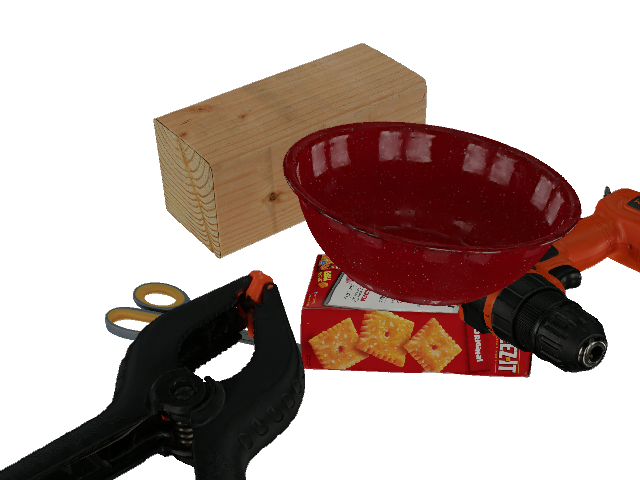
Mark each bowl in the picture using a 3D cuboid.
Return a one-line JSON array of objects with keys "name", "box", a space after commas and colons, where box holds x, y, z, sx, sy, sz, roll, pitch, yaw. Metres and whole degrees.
[{"name": "bowl", "box": [0.057, -0.010, 0.586, 0.162, 0.055, 0.162, 6, 27, -3]}]

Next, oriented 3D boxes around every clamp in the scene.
[{"name": "clamp", "box": [-0.048, 0.079, 0.428, 0.120, 0.039, 0.171, 25, 48, 18]}]

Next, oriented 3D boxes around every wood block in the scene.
[{"name": "wood block", "box": [-0.020, -0.078, 0.874, 0.205, 0.091, 0.090, -24, 42, -27]}]

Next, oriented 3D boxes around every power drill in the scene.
[{"name": "power drill", "box": [0.187, 0.022, 0.759, 0.187, 0.057, 0.185, -14, 28, -24]}]

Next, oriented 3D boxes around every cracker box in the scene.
[{"name": "cracker box", "box": [0.094, 0.072, 1.053, 0.214, 0.072, 0.164, 2, 17, 4]}]

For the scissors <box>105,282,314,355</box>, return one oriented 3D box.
[{"name": "scissors", "box": [-0.106, 0.075, 1.039, 0.201, 0.016, 0.096, 4, 31, -1]}]
